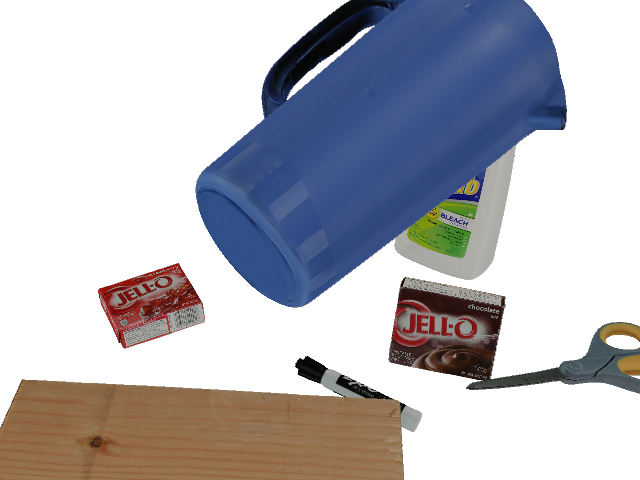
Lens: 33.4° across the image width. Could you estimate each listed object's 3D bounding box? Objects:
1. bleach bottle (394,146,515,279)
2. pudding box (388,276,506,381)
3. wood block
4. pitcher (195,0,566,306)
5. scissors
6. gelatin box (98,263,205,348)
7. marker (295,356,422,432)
[{"bbox_3d":[0.133,-0.086,1.013,0.103,0.251,0.068,23,40,24],"label":"bleach bottle"},{"bbox_3d":[0.134,0.094,1.139,0.113,0.090,0.039,10,22,7],"label":"pudding box"},{"bbox_3d":[-0.062,0.138,0.562,0.206,0.090,0.091,3,31,1],"label":"wood block"},{"bbox_3d":[0.030,-0.073,0.721,0.242,0.145,0.149,-39,16,-21],"label":"pitcher"},{"bbox_3d":[0.207,0.096,0.876,0.201,0.016,0.096,4,30,-9],"label":"scissors"},{"bbox_3d":[-0.170,0.064,1.071,0.089,0.030,0.073,-18,38,-18],"label":"gelatin box"},{"bbox_3d":[0.032,0.134,0.942,0.121,0.020,0.020,25,7,16],"label":"marker"}]
